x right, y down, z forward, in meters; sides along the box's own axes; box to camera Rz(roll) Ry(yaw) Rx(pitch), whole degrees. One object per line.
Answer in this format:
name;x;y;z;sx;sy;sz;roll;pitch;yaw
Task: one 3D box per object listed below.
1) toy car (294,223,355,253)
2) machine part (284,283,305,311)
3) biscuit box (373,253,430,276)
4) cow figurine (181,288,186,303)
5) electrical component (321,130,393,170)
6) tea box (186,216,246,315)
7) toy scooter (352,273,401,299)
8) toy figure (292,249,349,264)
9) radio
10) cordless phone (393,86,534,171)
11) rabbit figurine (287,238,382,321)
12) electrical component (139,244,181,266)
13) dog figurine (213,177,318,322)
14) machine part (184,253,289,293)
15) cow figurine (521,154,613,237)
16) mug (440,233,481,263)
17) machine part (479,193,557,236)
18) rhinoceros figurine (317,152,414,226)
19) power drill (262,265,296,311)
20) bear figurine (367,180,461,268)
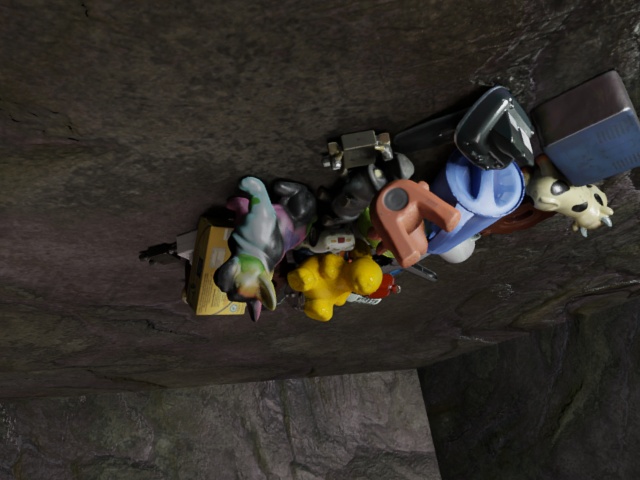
toy car;-0.002;-0.003;1.016;0.073;0.056;0.202;-4;-178;-23
machine part;-0.026;0.090;1.174;0.079;0.079;0.243;-15;-170;12
biscuit box;0.174;0.041;1.262;0.059;0.063;0.202;2;156;-30
cow figurine;-0.237;0.119;1.270;0.167;0.068;0.098;1;151;-33
electrical component;0.056;-0.129;0.804;0.102;0.045;0.078;-8;157;-7
tea box;-0.179;0.048;0.981;0.098;0.169;0.068;6;-164;-32
toy scooter;0.105;0.085;1.217;0.135;0.075;0.184;11;-165;-21
toy figure;0.020;0.021;1.155;0.154;0.058;0.064;-6;161;-21
radio;0.433;-0.164;0.852;0.131;0.073;0.229;-23;154;32
cordless phone;0.216;-0.147;0.813;0.184;0.088;0.146;-11;162;34
rabbit figurine;0.052;0.074;1.023;0.173;0.121;0.162;-11;-162;45
electrical component;-0.310;0.030;1.077;0.094;0.021;0.063;-16;158;13
dog figurine;-0.083;0.019;0.884;0.191;0.219;0.108;5;157;-31
machine part;-0.181;0.069;1.147;0.201;0.087;0.201;1;156;-22
cow figurine;0.468;-0.079;1.004;0.195;0.127;0.085;7;156;-31
mug;0.289;-0.006;1.174;0.110;0.081;0.107;-19;148;38
machine part;0.406;-0.064;1.112;0.179;0.056;0.179;-10;159;-4
rhinoceros figurine;0.076;-0.080;0.899;0.112;0.073;0.190;7;153;-33
power drill;-0.047;0.126;1.376;0.207;0.086;0.232;3;153;-12
bear figurine;0.141;-0.011;0.849;0.120;0.132;0.195;-39;154;-4
